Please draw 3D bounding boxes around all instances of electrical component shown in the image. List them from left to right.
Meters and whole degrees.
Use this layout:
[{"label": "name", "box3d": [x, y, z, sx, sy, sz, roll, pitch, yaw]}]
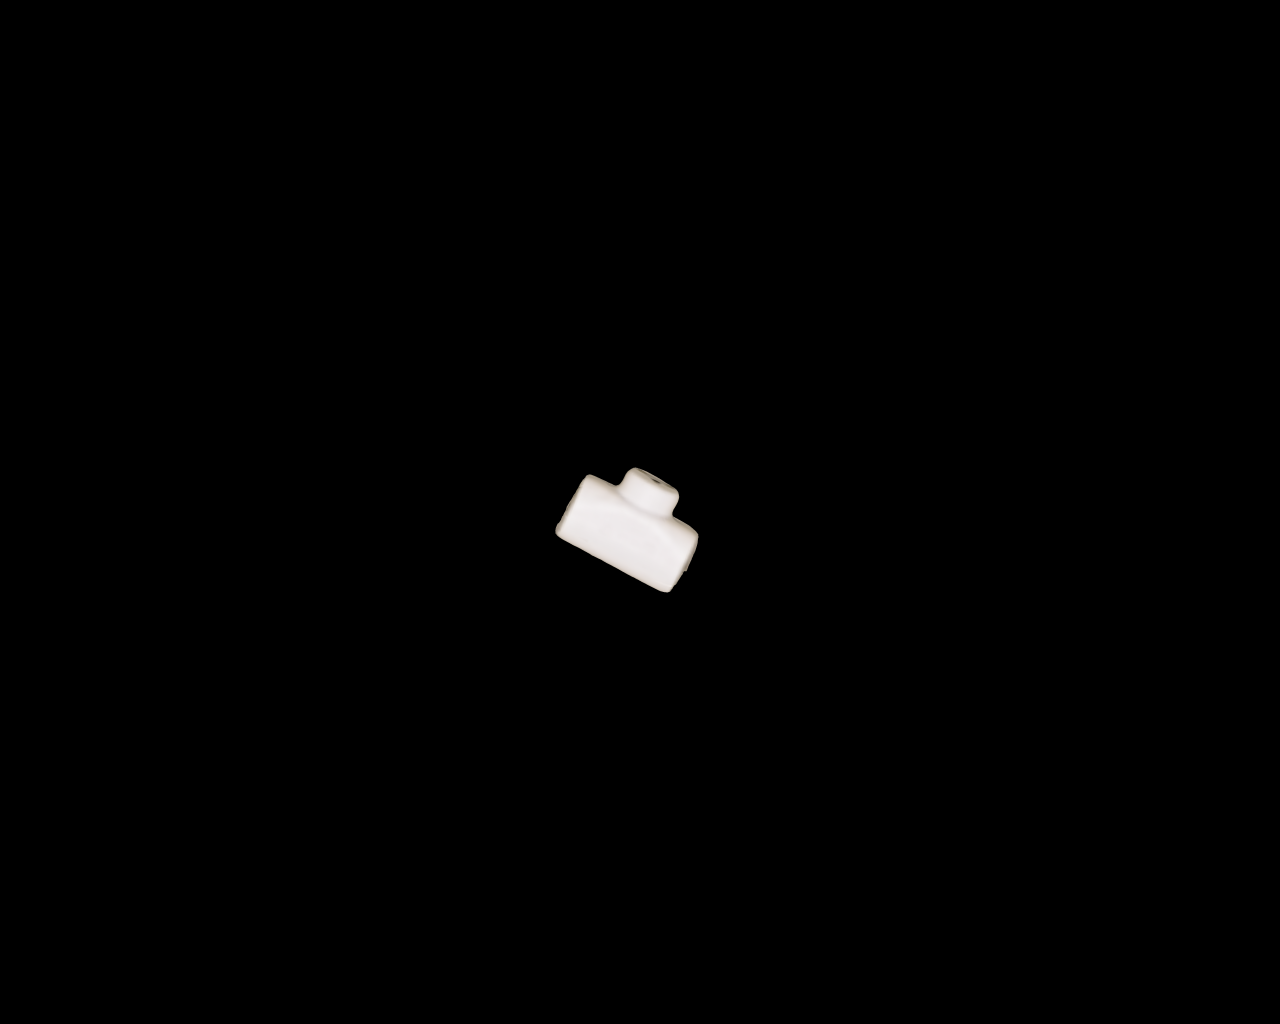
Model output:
[{"label": "electrical component", "box3d": [0.001, -0.003, 0.650, 0.077, 0.079, 0.044, 28, 7, -4]}]
